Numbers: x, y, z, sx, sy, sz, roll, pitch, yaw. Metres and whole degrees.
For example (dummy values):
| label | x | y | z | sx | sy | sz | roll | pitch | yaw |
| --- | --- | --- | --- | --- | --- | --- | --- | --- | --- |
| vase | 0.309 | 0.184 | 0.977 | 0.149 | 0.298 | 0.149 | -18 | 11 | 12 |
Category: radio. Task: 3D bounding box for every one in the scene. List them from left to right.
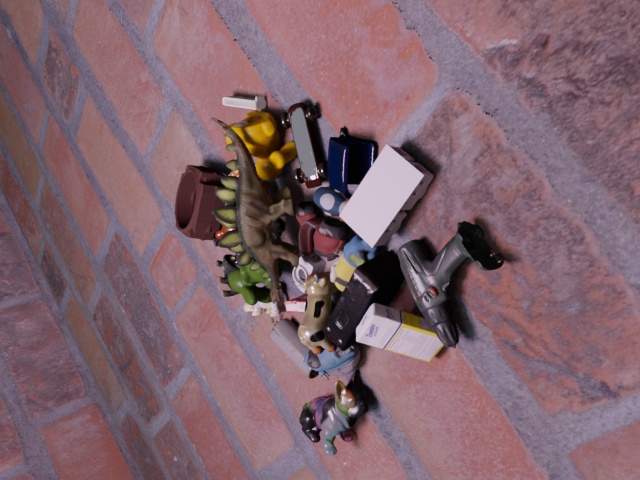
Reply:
| label | x | y | z | sx | sy | sz | roll | pitch | yaw |
| --- | --- | --- | --- | --- | --- | --- | --- | --- | --- |
| radio | 0.100 | 0.141 | 1.214 | 0.073 | 0.131 | 0.229 | 42 | 130 | 25 |

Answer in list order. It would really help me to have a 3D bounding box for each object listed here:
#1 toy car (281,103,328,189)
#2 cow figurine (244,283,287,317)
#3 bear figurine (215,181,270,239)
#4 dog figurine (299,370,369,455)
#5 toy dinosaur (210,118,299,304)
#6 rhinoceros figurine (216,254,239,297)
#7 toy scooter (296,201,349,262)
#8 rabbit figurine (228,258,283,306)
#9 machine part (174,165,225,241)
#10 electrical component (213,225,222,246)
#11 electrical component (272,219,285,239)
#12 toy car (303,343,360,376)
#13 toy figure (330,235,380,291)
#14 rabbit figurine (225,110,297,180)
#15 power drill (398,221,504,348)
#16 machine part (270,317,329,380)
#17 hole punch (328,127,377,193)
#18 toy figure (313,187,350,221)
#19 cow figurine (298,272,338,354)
| label | x | y | z | sx | sy | sz | roll | pitch | yaw |
| --- | --- | --- | --- | --- | --- | --- | --- | --- | --- |
| toy car | -0.031 | -0.224 | 1.278 | 0.089 | 0.053 | 0.202 | -11 | 97 | 28 |
| cow figurine | -0.164 | 0.167 | 1.539 | 0.167 | 0.068 | 0.098 | -5 | 95 | 43 |
| bear figurine | -0.212 | -0.072 | 1.458 | 0.196 | 0.120 | 0.132 | 149 | 118 | -62 |
| dog figurine | 0.038 | 0.428 | 1.402 | 0.192 | 0.108 | 0.219 | 29 | 119 | 39 |
| toy dinosaur | -0.160 | -0.067 | 1.309 | 0.105 | 0.199 | 0.470 | -125 | 27 | -78 |
| rhinoceros figurine | -0.243 | 0.090 | 1.566 | 0.190 | 0.112 | 0.073 | 100 | 160 | -45 |
| toy scooter | -0.003 | -0.004 | 1.306 | 0.184 | 0.075 | 0.135 | 35 | 125 | 43 |
| rabbit figurine | -0.177 | 0.100 | 1.463 | 0.170 | 0.121 | 0.159 | -35 | 69 | 36 |
| machine part | -0.354 | -0.111 | 1.567 | 0.202 | 0.087 | 0.200 | 27 | 107 | 54 |
| electrical component | -0.262 | -0.033 | 1.567 | 0.119 | 0.075 | 0.048 | -39 | 75 | 43 |
| electrical component | -0.123 | -0.043 | 1.457 | 0.063 | 0.021 | 0.094 | 40 | 128 | 29 |
| toy car | 0.046 | 0.288 | 1.355 | 0.162 | 0.109 | 0.102 | -26 | 110 | 34 |
| toy figure | 0.086 | 0.051 | 1.236 | 0.089 | 0.082 | 0.180 | 50 | 130 | 18 |
| rabbit figurine | -0.132 | -0.229 | 1.355 | 0.163 | 0.122 | 0.173 | 10 | 128 | 31 |
| power drill | 0.263 | 0.077 | 1.066 | 0.232 | 0.086 | 0.207 | 61 | 143 | 20 |
| machine part | -0.058 | 0.295 | 1.470 | 0.243 | 0.079 | 0.079 | 39 | 128 | 29 |
| hole punch | 0.054 | -0.168 | 1.188 | 0.116 | 0.092 | 0.142 | 21 | 122 | 43 |
| toy figure | 0.052 | -0.075 | 1.243 | 0.155 | 0.058 | 0.064 | 30 | 136 | 34 |
| cow figurine | -0.005 | 0.166 | 1.313 | 0.086 | 0.195 | 0.127 | -12 | 140 | 41 |
